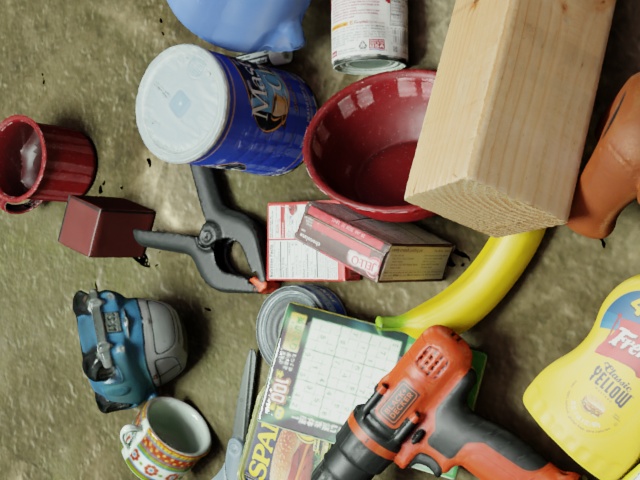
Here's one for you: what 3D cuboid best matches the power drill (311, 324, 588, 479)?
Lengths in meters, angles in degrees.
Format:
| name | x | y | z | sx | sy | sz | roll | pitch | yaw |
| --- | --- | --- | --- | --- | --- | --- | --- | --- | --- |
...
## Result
| name | x | y | z | sx | sy | sz | roll | pitch | yaw |
| --- | --- | --- | --- | --- | --- | --- | --- | --- | --- |
| power drill | 0.103 | 0.189 | 0.846 | 0.188 | 0.057 | 0.184 | 40 | 105 | 11 |

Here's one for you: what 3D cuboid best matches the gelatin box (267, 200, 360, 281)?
| name | x | y | z | sx | sy | sz | roll | pitch | yaw |
| --- | --- | --- | --- | --- | --- | --- | --- | --- | --- |
| gelatin box | -0.007 | 0.001 | 0.978 | 0.089 | 0.030 | 0.073 | -1 | 89 | 34 |

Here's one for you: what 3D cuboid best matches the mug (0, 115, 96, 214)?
| name | x | y | z | sx | sy | sz | roll | pitch | yaw |
| --- | --- | --- | --- | --- | --- | --- | --- | --- | --- |
| mug | -0.303 | -0.074 | 1.151 | 0.093 | 0.081 | 0.117 | 45 | 112 | 27 |

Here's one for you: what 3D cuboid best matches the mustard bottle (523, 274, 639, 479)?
| name | x | y | z | sx | sy | sz | roll | pitch | yaw |
| --- | --- | --- | --- | --- | --- | --- | --- | --- | --- |
| mustard bottle | 0.244 | 0.081 | 0.787 | 0.096 | 0.058 | 0.192 | 46 | 112 | 25 |

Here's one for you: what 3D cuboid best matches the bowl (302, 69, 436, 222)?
| name | x | y | z | sx | sy | sz | roll | pitch | yaw |
| --- | --- | --- | --- | --- | --- | --- | --- | --- | --- |
| bowl | 0.070 | -0.068 | 0.886 | 0.162 | 0.055 | 0.162 | -7 | 51 | 8 |

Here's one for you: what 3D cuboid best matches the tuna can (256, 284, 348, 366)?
| name | x | y | z | sx | sy | sz | roll | pitch | yaw |
| --- | --- | --- | --- | --- | --- | --- | --- | --- | --- |
| tuna can | -0.017 | 0.083 | 0.979 | 0.086 | 0.033 | 0.086 | -2 | 87 | 35 |

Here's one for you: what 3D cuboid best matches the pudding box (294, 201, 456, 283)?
| name | x | y | z | sx | sy | sz | roll | pitch | yaw |
| --- | --- | --- | --- | --- | --- | --- | --- | --- | --- |
| pudding box | 0.047 | 0.002 | 0.890 | 0.090 | 0.113 | 0.039 | 29 | 107 | 32 |

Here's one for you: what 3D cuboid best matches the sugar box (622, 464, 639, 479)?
| name | x | y | z | sx | sy | sz | roll | pitch | yaw |
| --- | --- | --- | --- | --- | --- | --- | --- | --- | --- |
| sugar box | 0.292 | 0.152 | 0.738 | 0.176 | 0.048 | 0.093 | -46 | 68 | 7 |

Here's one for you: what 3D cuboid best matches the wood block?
| name | x | y | z | sx | sy | sz | roll | pitch | yaw |
| --- | --- | --- | --- | --- | --- | --- | --- | --- | --- |
| wood block | 0.143 | -0.116 | 0.790 | 0.091 | 0.090 | 0.206 | -16 | 56 | 64 |

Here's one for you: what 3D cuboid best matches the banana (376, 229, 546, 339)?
| name | x | y | z | sx | sy | sz | roll | pitch | yaw |
| --- | --- | --- | --- | --- | --- | --- | --- | --- | --- |
| banana | 0.134 | 0.018 | 0.861 | 0.198 | 0.069 | 0.037 | -49 | 39 | 10 |

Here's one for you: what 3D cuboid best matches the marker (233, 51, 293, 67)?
| name | x | y | z | sx | sy | sz | roll | pitch | yaw |
| --- | --- | --- | --- | --- | --- | --- | --- | --- | --- |
| marker | -0.080 | -0.171 | 1.041 | 0.121 | 0.020 | 0.020 | -7 | 84 | 34 |

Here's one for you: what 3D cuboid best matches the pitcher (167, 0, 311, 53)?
| name | x | y | z | sx | sy | sz | roll | pitch | yaw |
| --- | --- | --- | --- | --- | --- | --- | --- | --- | --- |
| pitcher | -0.044 | -0.283 | 0.870 | 0.243 | 0.149 | 0.145 | 126 | 152 | -53 |

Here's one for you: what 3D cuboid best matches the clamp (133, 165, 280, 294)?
| name | x | y | z | sx | sy | sz | roll | pitch | yaw |
| --- | --- | --- | --- | --- | --- | --- | --- | --- | --- |
| clamp | -0.111 | 0.002 | 1.043 | 0.120 | 0.039 | 0.171 | -50 | 63 | 24 |

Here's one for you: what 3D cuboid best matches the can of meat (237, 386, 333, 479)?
| name | x | y | z | sx | sy | sz | roll | pitch | yaw |
| --- | --- | --- | --- | --- | --- | --- | --- | --- | --- |
| can of meat | -0.017 | 0.188 | 0.962 | 0.084 | 0.057 | 0.102 | 21 | 100 | 31 |

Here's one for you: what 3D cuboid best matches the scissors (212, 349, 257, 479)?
| name | x | y | z | sx | sy | sz | roll | pitch | yaw |
| --- | --- | --- | --- | --- | --- | --- | --- | --- | --- |
| scissors | -0.067 | 0.214 | 1.019 | 0.096 | 0.016 | 0.202 | 29 | 105 | 30 |

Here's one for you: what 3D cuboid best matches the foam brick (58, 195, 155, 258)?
| name | x | y | z | sx | sy | sz | roll | pitch | yaw |
| --- | --- | --- | --- | --- | --- | --- | --- | --- | --- |
| foam brick | -0.219 | -0.014 | 1.094 | 0.053 | 0.078 | 0.051 | 22 | 102 | 34 |

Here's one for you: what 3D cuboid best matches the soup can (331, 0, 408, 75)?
| name | x | y | z | sx | sy | sz | roll | pitch | yaw |
| --- | --- | --- | --- | --- | --- | --- | --- | --- | --- |
| soup can | 0.043 | -0.200 | 0.929 | 0.069 | 0.068 | 0.102 | -3 | 87 | 34 |

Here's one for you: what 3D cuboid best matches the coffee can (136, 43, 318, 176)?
| name | x | y | z | sx | sy | sz | roll | pitch | yaw |
| --- | --- | --- | --- | --- | --- | --- | --- | --- | --- |
| coffee can | -0.081 | -0.114 | 0.966 | 0.103 | 0.140 | 0.103 | -2 | 87 | 34 |
